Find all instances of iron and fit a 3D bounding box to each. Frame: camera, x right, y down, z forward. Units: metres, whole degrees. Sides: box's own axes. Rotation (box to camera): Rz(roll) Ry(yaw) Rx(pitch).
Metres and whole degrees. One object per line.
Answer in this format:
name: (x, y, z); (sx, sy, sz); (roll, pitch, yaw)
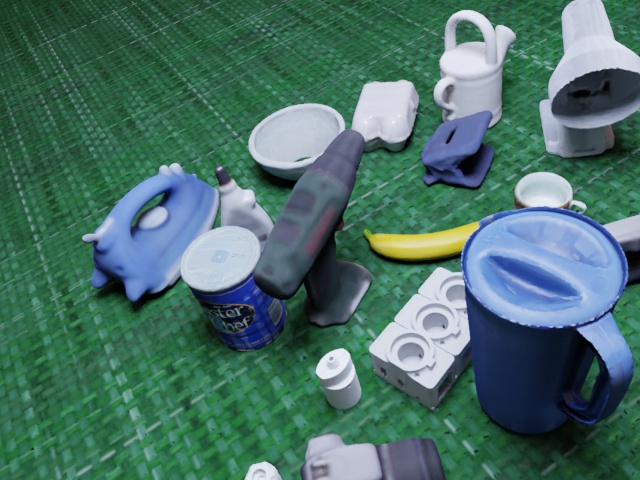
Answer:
iron: (-0.254, -0.037, 0.884); (0.118, 0.142, 0.259); (14, 53, 26)

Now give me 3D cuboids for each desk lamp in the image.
desk lamp: (0.381, -0.222, 0.830); (0.117, 0.214, 0.203); (-3, 48, 13)

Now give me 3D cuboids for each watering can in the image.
watering can: (0.251, -0.288, 0.940); (0.100, 0.194, 0.173); (15, 54, 27)

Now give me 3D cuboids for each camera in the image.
camera: (0.057, 0.252, 0.561); (0.137, 0.101, 0.143); (-15, 46, 2)

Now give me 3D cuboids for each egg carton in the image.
egg carton: (0.115, -0.219, 1.001); (0.107, 0.069, 0.150); (2, 49, 17)

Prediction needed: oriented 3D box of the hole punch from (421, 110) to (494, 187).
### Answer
hole punch: (0.212, -0.146, 0.891); (0.100, 0.091, 0.109); (12, 53, 25)

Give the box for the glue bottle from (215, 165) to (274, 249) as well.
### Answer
glue bottle: (-0.116, -0.040, 0.827); (0.078, 0.173, 0.037); (-18, 46, -1)

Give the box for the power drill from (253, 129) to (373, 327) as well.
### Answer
power drill: (0.007, 0.003, 0.729); (0.075, 0.209, 0.230); (16, 54, 27)

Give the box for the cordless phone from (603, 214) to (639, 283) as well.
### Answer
cordless phone: (0.390, -0.042, 0.681); (0.147, 0.185, 0.094); (-19, 46, -2)

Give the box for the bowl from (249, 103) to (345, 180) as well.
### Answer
bowl: (-0.033, -0.156, 0.979); (0.167, 0.075, 0.167); (-8, 47, 9)
